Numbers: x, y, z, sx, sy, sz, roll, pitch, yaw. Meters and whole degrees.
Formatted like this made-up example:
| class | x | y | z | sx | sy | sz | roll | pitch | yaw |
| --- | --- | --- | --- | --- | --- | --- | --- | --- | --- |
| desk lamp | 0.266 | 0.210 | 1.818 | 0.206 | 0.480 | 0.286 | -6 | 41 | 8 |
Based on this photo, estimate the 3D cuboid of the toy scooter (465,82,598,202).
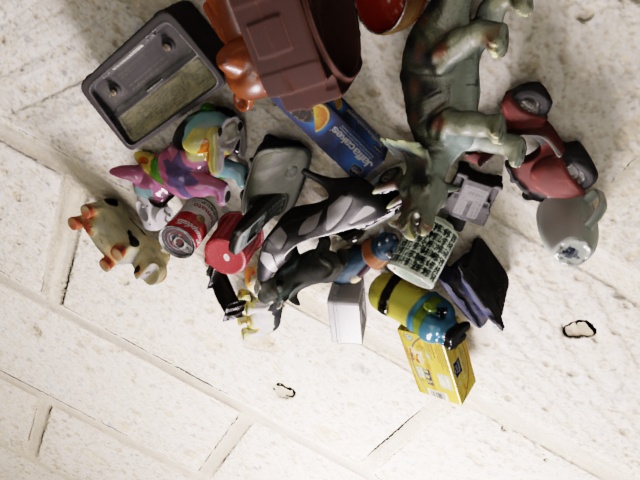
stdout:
| class | x | y | z | sx | sy | sz | roll | pitch | yaw |
| --- | --- | --- | --- | --- | --- | --- | --- | --- | --- |
| toy scooter | 0.287 | -0.117 | 0.750 | 0.135 | 0.075 | 0.183 | -32 | 107 | 32 |

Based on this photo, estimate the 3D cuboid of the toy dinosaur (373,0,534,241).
| class | x | y | z | sx | sy | sz | roll | pitch | yaw |
| --- | --- | --- | --- | --- | --- | --- | --- | --- | --- |
| toy dinosaur | 0.161 | -0.206 | 0.692 | 0.192 | 0.131 | 0.404 | 8 | 103 | 37 |

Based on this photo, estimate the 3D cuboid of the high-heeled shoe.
| class | x | y | z | sx | sy | sz | roll | pitch | yaw |
| --- | --- | --- | --- | --- | --- | --- | --- | --- | --- |
| high-heeled shoe | -0.002 | -0.003 | 0.844 | 0.145 | 0.086 | 0.248 | 30 | 122 | 4 |

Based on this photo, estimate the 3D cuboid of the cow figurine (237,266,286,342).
| class | x | y | z | sx | sy | sz | roll | pitch | yaw |
| --- | --- | --- | --- | --- | --- | --- | --- | --- | --- |
| cow figurine | -0.107 | 0.118 | 1.038 | 0.098 | 0.068 | 0.167 | -6 | 133 | -23 |

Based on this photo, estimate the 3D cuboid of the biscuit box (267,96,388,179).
| class | x | y | z | sx | sy | sz | roll | pitch | yaw |
| --- | --- | --- | --- | --- | --- | --- | --- | --- | --- |
| biscuit box | 0.013 | -0.179 | 0.801 | 0.202 | 0.059 | 0.063 | 42 | 126 | -14 |

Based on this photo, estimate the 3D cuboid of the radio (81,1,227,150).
| class | x | y | z | sx | sy | sz | roll | pitch | yaw |
| --- | --- | --- | --- | --- | --- | --- | --- | --- | --- |
| radio | -0.249 | -0.249 | 0.824 | 0.230 | 0.073 | 0.131 | -25 | 114 | 29 |

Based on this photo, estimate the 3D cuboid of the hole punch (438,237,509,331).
| class | x | y | z | sx | sy | sz | roll | pitch | yaw |
| --- | --- | --- | --- | --- | --- | --- | --- | --- | --- |
| hole punch | 0.241 | 0.075 | 0.880 | 0.092 | 0.116 | 0.142 | -20 | 116 | 37 |

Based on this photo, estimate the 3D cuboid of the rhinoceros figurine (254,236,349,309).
| class | x | y | z | sx | sy | sz | roll | pitch | yaw |
| --- | --- | --- | --- | --- | --- | --- | --- | --- | --- |
| rhinoceros figurine | -0.034 | 0.060 | 0.921 | 0.190 | 0.112 | 0.073 | -24 | 129 | 38 |

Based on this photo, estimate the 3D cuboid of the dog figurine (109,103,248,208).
| class | x | y | z | sx | sy | sz | roll | pitch | yaw |
| --- | --- | --- | --- | --- | --- | --- | --- | --- | --- |
| dog figurine | -0.237 | -0.135 | 0.884 | 0.219 | 0.108 | 0.191 | 9 | 127 | 14 |

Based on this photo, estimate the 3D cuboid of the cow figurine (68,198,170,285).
| class | x | y | z | sx | sy | sz | roll | pitch | yaw |
| --- | --- | --- | --- | --- | --- | --- | --- | --- | --- |
| cow figurine | -0.365 | 0.005 | 1.026 | 0.085 | 0.127 | 0.195 | -38 | 92 | 33 |

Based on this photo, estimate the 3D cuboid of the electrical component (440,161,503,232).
| class | x | y | z | sx | sy | sz | roll | pitch | yaw |
| --- | --- | --- | --- | --- | --- | --- | --- | --- | --- |
| electrical component | 0.225 | -0.056 | 0.830 | 0.075 | 0.048 | 0.119 | 23 | 126 | 2 |

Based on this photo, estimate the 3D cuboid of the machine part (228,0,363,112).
| class | x | y | z | sx | sy | sz | roll | pitch | yaw |
| --- | --- | --- | --- | --- | --- | --- | --- | --- | --- |
| machine part | -0.020 | -0.276 | 0.652 | 0.087 | 0.201 | 0.200 | -9 | 121 | 23 |

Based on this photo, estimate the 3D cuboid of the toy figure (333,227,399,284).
| class | x | y | z | sx | sy | sz | roll | pitch | yaw |
| --- | --- | --- | --- | --- | --- | --- | --- | --- | --- |
| toy figure | 0.079 | 0.028 | 0.927 | 0.154 | 0.058 | 0.064 | -30 | 88 | 35 |

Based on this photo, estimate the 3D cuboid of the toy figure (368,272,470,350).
| class | x | y | z | sx | sy | sz | roll | pitch | yaw |
| --- | --- | --- | --- | --- | --- | --- | --- | --- | --- |
| toy figure | 0.162 | 0.115 | 0.908 | 0.180 | 0.089 | 0.082 | 39 | 122 | 36 |

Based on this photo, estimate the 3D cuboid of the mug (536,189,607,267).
| class | x | y | z | sx | sy | sz | roll | pitch | yaw |
| --- | --- | --- | --- | --- | --- | --- | --- | --- | --- |
| mug | 0.369 | -0.017 | 0.774 | 0.081 | 0.107 | 0.109 | 35 | 129 | -11 |

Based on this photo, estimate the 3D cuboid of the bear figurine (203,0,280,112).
| class | x | y | z | sx | sy | sz | roll | pitch | yaw |
| --- | --- | --- | --- | --- | --- | --- | --- | --- | --- |
| bear figurine | -0.119 | -0.274 | 0.705 | 0.120 | 0.132 | 0.195 | -4 | 95 | 41 |

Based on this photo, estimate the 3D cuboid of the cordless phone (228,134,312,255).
| class | x | y | z | sx | sy | sz | roll | pitch | yaw |
| --- | --- | --- | --- | --- | --- | --- | --- | --- | --- |
| cordless phone | -0.091 | -0.071 | 0.832 | 0.089 | 0.184 | 0.146 | 26 | 128 | 4 |

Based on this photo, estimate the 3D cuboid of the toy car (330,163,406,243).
| class | x | y | z | sx | sy | sz | roll | pitch | yaw |
| --- | --- | --- | --- | --- | --- | --- | --- | --- | --- |
| toy car | 0.086 | -0.058 | 0.868 | 0.202 | 0.056 | 0.073 | -27 | 119 | 32 |

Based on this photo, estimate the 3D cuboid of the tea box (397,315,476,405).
| class | x | y | z | sx | sy | sz | roll | pitch | yaw |
| --- | --- | --- | --- | --- | --- | --- | --- | --- | --- |
| tea box | 0.217 | 0.213 | 0.991 | 0.098 | 0.068 | 0.169 | 9 | 130 | 41 |

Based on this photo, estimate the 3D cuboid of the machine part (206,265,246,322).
| class | x | y | z | sx | sy | sz | roll | pitch | yaw |
| --- | --- | --- | --- | --- | --- | --- | --- | --- | --- |
| machine part | -0.183 | 0.087 | 1.020 | 0.039 | 0.139 | 0.084 | 2 | 135 | -39 |
